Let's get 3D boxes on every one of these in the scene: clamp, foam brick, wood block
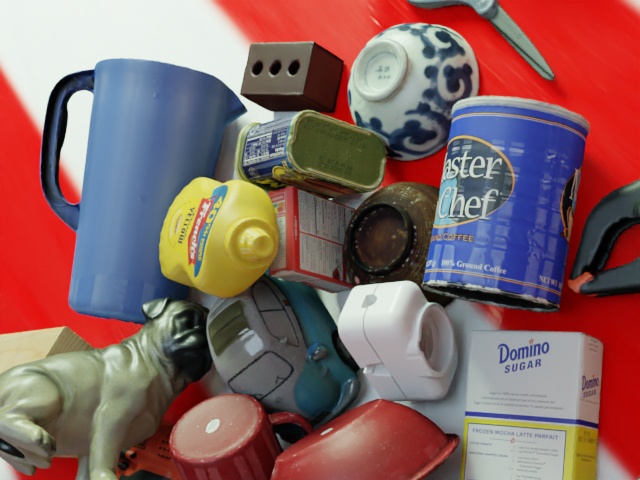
[{"bbox_3d":[0.250,-0.015,0.745,0.172,0.039,0.120,-55,47,16],"label":"clamp"},{"bbox_3d":[-0.026,-0.149,0.978,0.078,0.051,0.053,6,81,38],"label":"foam brick"},{"bbox_3d":[-0.289,0.150,1.033,0.207,0.090,0.090,-10,44,46],"label":"wood block"}]

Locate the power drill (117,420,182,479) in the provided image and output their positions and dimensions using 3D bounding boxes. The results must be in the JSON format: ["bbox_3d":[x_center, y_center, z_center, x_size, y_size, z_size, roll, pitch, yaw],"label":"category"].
[{"bbox_3d":[-0.195,0.245,0.973,0.185,0.057,0.187,3,65,45],"label":"power drill"}]

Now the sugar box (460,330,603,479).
[{"bbox_3d":[0.150,0.155,0.770,0.094,0.048,0.176,-1,74,38],"label":"sugar box"}]

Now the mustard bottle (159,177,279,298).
[{"bbox_3d":[-0.079,-0.002,0.880,0.192,0.058,0.096,10,79,67],"label":"mustard bottle"}]

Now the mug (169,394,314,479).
[{"bbox_3d":[-0.059,0.174,0.851,0.117,0.081,0.093,-20,29,0],"label":"mug"}]

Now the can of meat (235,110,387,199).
[{"bbox_3d":[-0.006,-0.069,0.897,0.084,0.101,0.057,-7,72,56],"label":"can of meat"}]

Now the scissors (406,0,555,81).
[{"bbox_3d":[0.123,-0.192,0.901,0.096,0.016,0.202,-31,61,28],"label":"scissors"}]

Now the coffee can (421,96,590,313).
[{"bbox_3d":[0.137,-0.024,0.790,0.103,0.102,0.140,6,82,38],"label":"coffee can"}]

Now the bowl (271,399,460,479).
[{"bbox_3d":[0.020,0.163,0.788,0.162,0.161,0.055,-32,86,27],"label":"bowl"}]

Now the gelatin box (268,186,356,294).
[{"bbox_3d":[-0.006,0.001,0.900,0.030,0.089,0.073,-13,70,36],"label":"gelatin box"}]

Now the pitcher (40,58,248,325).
[{"bbox_3d":[-0.176,-0.045,1.012,0.149,0.144,0.243,5,84,44],"label":"pitcher"}]

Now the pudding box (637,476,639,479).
[{"bbox_3d":[0.241,0.192,0.697,0.090,0.039,0.113,45,108,35],"label":"pudding box"}]
